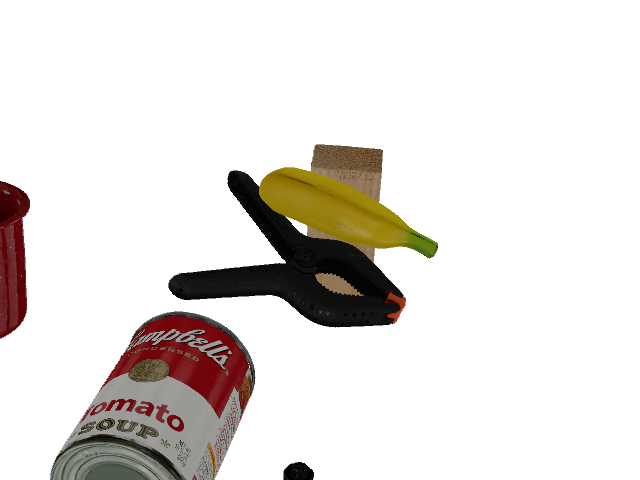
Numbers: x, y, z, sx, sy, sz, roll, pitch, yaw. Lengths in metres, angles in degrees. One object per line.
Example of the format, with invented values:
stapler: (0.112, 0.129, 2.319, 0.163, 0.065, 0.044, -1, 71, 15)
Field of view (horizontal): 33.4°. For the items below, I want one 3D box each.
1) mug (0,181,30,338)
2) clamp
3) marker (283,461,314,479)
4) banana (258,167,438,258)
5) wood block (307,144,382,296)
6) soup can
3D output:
mug: (-0.236, 0.018, 0.660, 0.117, 0.081, 0.093, -17, 32, -37)
clamp: (-0.026, 0.031, 0.978, 0.210, 0.036, 0.164, 28, 48, 5)
marker: (-0.018, 0.188, 0.680, 0.020, 0.121, 0.020, 5, 32, -3)
banana: (-0.001, -0.024, 0.790, 0.069, 0.037, 0.198, 41, -10, -38)
wood block: (0.028, -0.011, 1.384, 0.090, 0.206, 0.090, 5, 25, 2)
soup can: (-0.077, 0.089, 0.503, 0.068, 0.068, 0.102, 0, 28, 14)
